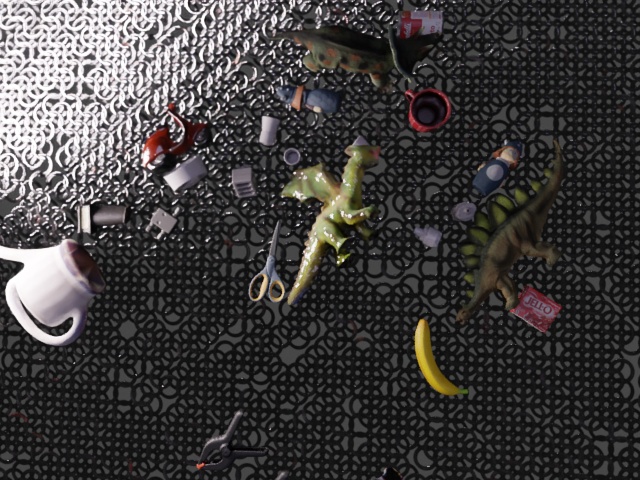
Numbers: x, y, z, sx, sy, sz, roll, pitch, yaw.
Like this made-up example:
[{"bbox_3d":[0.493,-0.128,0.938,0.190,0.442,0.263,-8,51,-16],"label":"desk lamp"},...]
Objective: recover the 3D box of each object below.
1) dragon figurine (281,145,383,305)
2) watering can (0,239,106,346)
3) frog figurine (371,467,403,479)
[{"bbox_3d":[0.004,-0.061,1.212,0.407,0.121,0.246,-43,68,12],"label":"dragon figurine"},{"bbox_3d":[-0.656,0.079,1.225,0.224,0.103,0.349,-37,85,0],"label":"watering can"},{"bbox_3d":[0.149,0.619,1.152,0.138,0.123,0.158,19,100,36],"label":"frog figurine"}]
